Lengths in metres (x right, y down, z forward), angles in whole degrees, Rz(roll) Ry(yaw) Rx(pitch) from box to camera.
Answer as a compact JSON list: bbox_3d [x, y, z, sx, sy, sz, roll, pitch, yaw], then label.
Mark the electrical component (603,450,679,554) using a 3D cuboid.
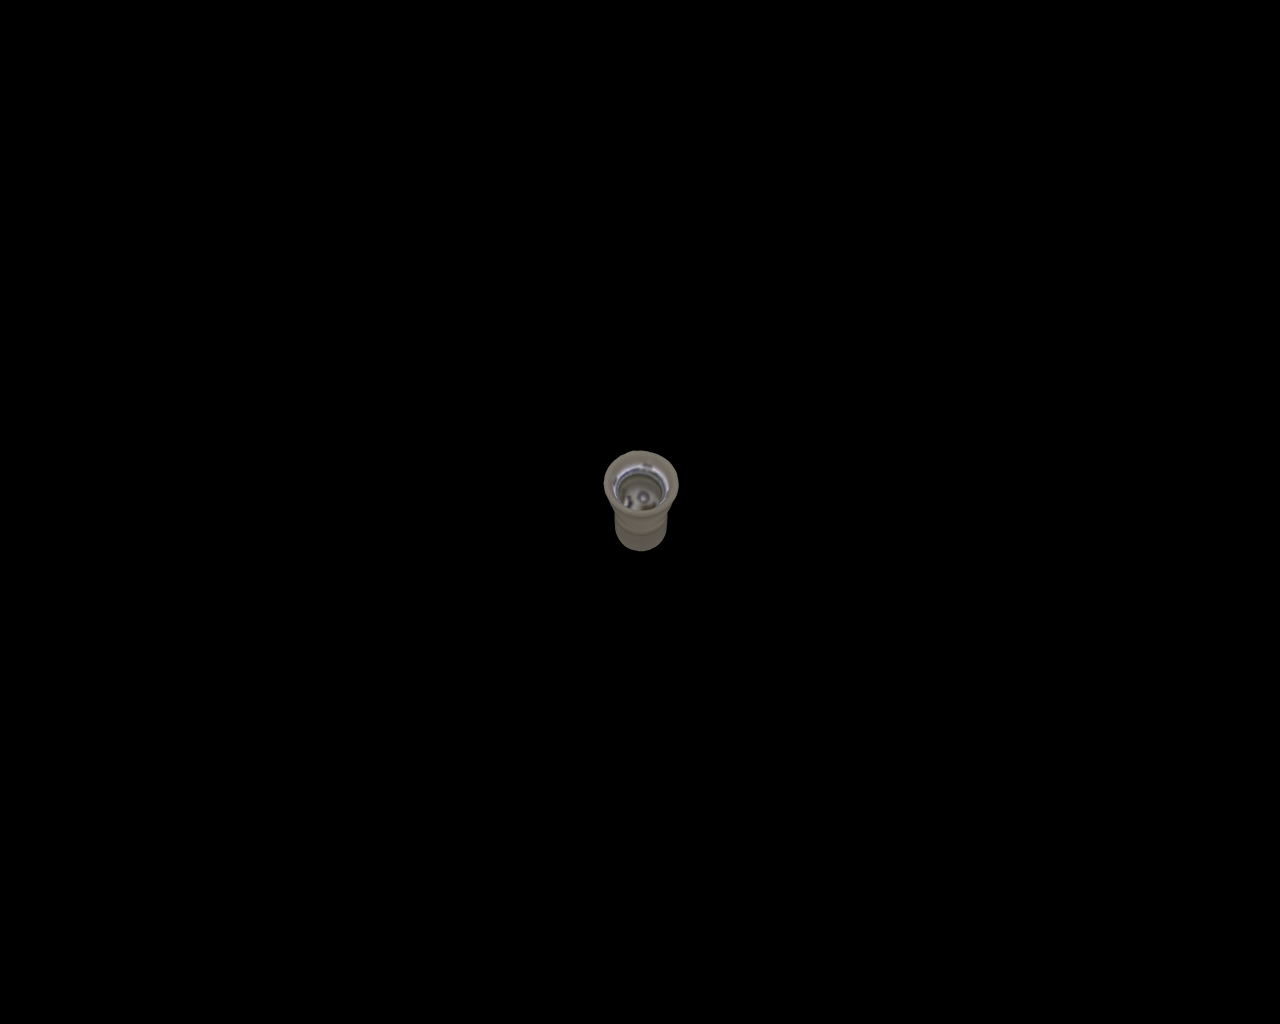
[{"bbox_3d":[0.001,-0.003,0.650,0.044,0.044,0.065,0,-28,0],"label":"electrical component"}]
